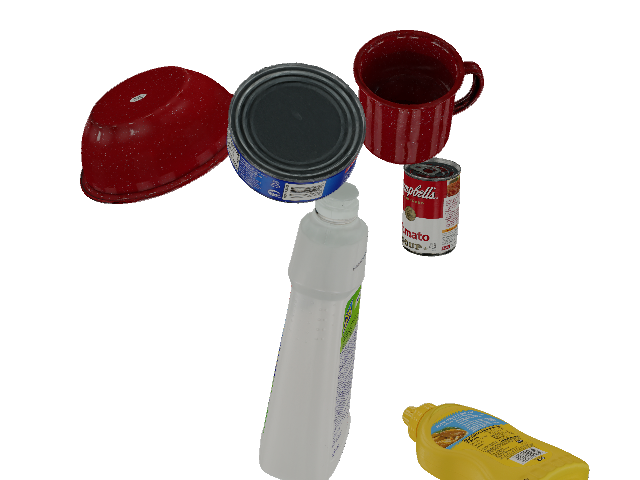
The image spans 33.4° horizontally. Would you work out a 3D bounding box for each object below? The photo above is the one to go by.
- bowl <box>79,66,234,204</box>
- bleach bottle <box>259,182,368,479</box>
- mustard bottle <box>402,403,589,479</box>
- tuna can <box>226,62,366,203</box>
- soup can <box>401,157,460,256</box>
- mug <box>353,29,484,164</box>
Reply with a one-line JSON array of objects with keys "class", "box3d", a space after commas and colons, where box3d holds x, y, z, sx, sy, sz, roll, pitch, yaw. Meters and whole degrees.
[{"class": "bowl", "box3d": [-0.143, -0.101, 0.908, 0.162, 0.055, 0.162, -17, 35, 12]}, {"class": "bleach bottle", "box3d": [0.000, 0.066, 0.822, 0.068, 0.251, 0.102, 12, 32, 7]}, {"class": "mustard bottle", "box3d": [0.146, 0.197, 0.992, 0.096, 0.058, 0.192, -16, 25, -35]}, {"class": "tuna can", "box3d": [-0.016, -0.067, 0.670, 0.086, 0.086, 0.034, 0, -26, -8]}, {"class": "soup can", "box3d": [0.132, -0.041, 1.280, 0.068, 0.102, 0.068, 0, 26, 0]}, {"class": "mug", "box3d": [0.085, -0.123, 0.922, 0.117, 0.093, 0.081, -17, -35, -11]}]
